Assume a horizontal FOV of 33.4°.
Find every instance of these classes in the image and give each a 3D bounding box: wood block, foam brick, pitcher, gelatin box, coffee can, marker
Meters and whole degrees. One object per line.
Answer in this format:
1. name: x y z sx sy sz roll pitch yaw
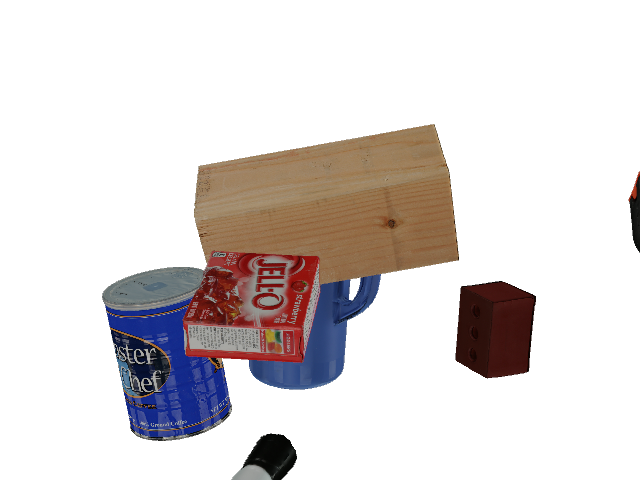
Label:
1. wood block: 0.005 -0.023 0.903 0.206 0.091 0.090 -9 33 3
2. foam brick: 0.164 0.083 1.006 0.051 0.078 0.053 -7 18 -29
3. pitcher: -0.017 0.037 1.166 0.145 0.243 0.149 -3 18 -12
4. gelatin box: -0.041 0.039 0.670 0.073 0.030 0.089 3 29 7
5. coffee can: -0.148 0.108 1.036 0.103 0.140 0.103 -8 16 2
6. marker: -0.038 0.111 0.414 0.020 0.020 0.121 0 22 23

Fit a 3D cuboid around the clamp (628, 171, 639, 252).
1. clamp: 0.269 0.015 0.694 0.120 0.039 0.171 -3 46 -21
